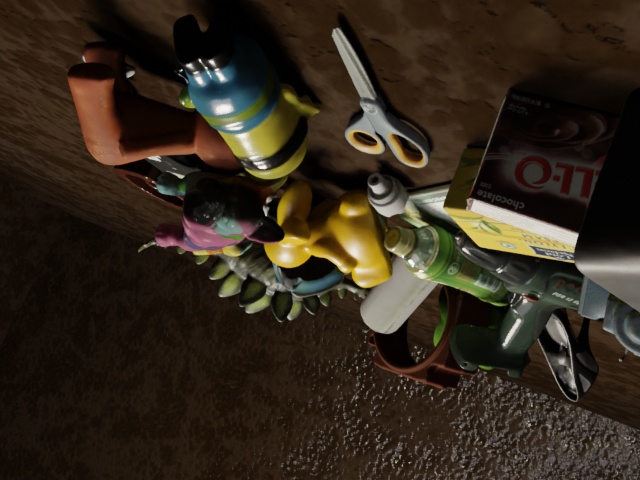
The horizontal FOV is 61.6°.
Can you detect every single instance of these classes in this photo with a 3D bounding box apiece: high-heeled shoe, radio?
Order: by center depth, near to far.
[{"bbox_3d":[0.269,0.002,0.336,0.229,0.131,0.073,28,167,-28],"label":"radio"},{"bbox_3d":[0.348,0.153,0.837,0.248,0.145,0.086,25,167,-24],"label":"high-heeled shoe"}]

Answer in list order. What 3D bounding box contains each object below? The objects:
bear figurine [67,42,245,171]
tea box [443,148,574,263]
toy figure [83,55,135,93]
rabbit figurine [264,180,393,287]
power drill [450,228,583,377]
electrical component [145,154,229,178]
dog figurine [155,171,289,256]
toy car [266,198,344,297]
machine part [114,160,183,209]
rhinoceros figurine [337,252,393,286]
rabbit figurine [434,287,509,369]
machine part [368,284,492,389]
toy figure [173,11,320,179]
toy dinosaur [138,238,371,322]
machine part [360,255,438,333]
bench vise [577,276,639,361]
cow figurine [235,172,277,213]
[{"bbox_3d":[-0.150,-0.135,0.580,0.196,0.120,0.131,-2,126,-7],"label":"bear figurine"},{"bbox_3d":[0.209,-0.027,0.471,0.170,0.068,0.098,10,163,43],"label":"tea box"},{"bbox_3d":[-0.262,-0.180,0.673,0.064,0.057,0.154,-15,177,-18],"label":"toy figure"},{"bbox_3d":[-0.001,-0.002,0.720,0.173,0.122,0.162,-10,156,22],"label":"rabbit figurine"},{"bbox_3d":[0.238,0.077,0.669,0.232,0.086,0.207,12,126,-10],"label":"power drill"},{"bbox_3d":[-0.206,-0.133,0.772,0.115,0.058,0.134,15,167,20],"label":"electrical component"},{"bbox_3d":[-0.106,-0.034,0.689,0.219,0.108,0.191,0,171,41],"label":"dog figurine"},{"bbox_3d":[-0.038,0.012,0.848,0.109,0.161,0.103,-20,175,-26],"label":"toy car"},{"bbox_3d":[-0.301,-0.115,1.034,0.179,0.056,0.179,22,168,5],"label":"machine part"},{"bbox_3d":[0.028,0.017,0.905,0.191,0.073,0.112,-1,111,35],"label":"rhinoceros figurine"},{"bbox_3d":[0.277,0.147,0.995,0.170,0.159,0.121,40,174,-12],"label":"rabbit figurine"},{"bbox_3d":[0.181,0.138,0.918,0.087,0.201,0.201,19,172,-32],"label":"machine part"},{"bbox_3d":[-0.069,-0.123,0.491,0.082,0.089,0.180,25,173,24],"label":"toy figure"},{"bbox_3d":[-0.105,0.047,1.059,0.471,0.198,0.105,21,165,-6],"label":"toy dinosaur"},{"bbox_3d":[0.131,0.072,0.843,0.079,0.079,0.243,23,133,-5],"label":"machine part"},{"bbox_3d":[0.367,0.077,0.495,0.241,0.128,0.223,12,179,32],"label":"bench vise"},{"bbox_3d":[-0.158,-0.055,0.890,0.167,0.068,0.098,-19,140,28],"label":"cow figurine"}]
